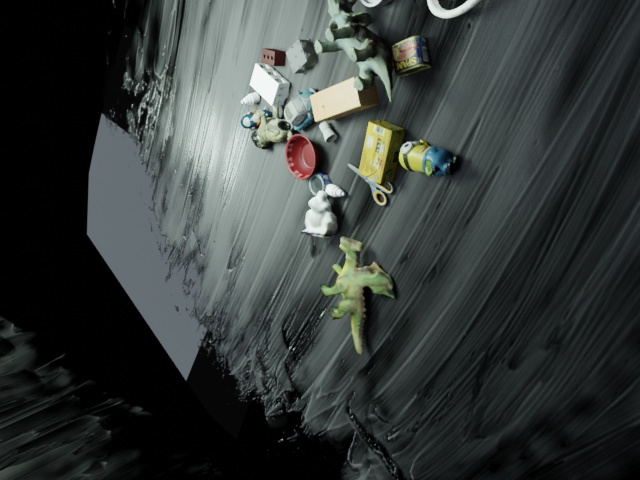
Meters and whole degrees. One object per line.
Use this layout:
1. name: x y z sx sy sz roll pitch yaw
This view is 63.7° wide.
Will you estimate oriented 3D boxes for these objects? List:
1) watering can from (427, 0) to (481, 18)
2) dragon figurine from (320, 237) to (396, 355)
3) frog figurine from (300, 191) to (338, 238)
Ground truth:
1. watering can: 0.364 -0.692 1.208 0.341 0.105 0.227 -41 69 46
2. dragon figurine: 0.143 0.180 1.720 0.240 0.124 0.409 -21 94 41
3. frog figurine: 0.005 -0.090 1.791 0.138 0.122 0.159 10 91 60
